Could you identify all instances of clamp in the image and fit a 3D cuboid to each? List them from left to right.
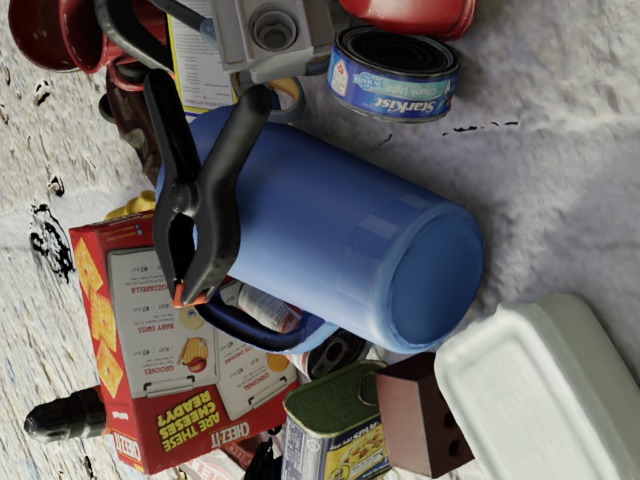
[{"bbox_3d":[-0.174,-0.233,0.917,0.036,0.164,0.210,5,118,57],"label":"clamp"},{"bbox_3d":[-0.078,-0.036,0.744,0.120,0.039,0.171,6,102,48],"label":"clamp"}]

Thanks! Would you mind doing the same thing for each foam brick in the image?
[{"bbox_3d":[0.080,0.128,0.786,0.051,0.052,0.078,4,108,53],"label":"foam brick"}]

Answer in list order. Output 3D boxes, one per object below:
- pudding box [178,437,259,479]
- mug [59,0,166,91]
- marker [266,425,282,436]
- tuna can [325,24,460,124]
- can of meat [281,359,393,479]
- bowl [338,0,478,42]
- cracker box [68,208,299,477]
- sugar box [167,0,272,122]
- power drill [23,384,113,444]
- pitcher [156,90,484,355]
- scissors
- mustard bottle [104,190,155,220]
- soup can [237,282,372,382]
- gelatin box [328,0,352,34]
[{"bbox_3d":[-0.118,0.205,1.074,0.113,0.039,0.090,41,140,8],"label":"pudding box"},{"bbox_3d":[-0.180,-0.195,0.987,0.093,0.081,0.117,-29,79,55],"label":"mug"},{"bbox_3d":[-0.076,0.170,1.050,0.121,0.020,0.020,10,112,52],"label":"marker"},{"bbox_3d":[0.048,-0.111,0.702,0.086,0.085,0.034,40,132,38],"label":"tuna can"},{"bbox_3d":[0.018,0.153,0.842,0.058,0.101,0.084,37,133,40],"label":"can of meat"},{"bbox_3d":[0.034,-0.191,0.664,0.162,0.055,0.162,60,166,25],"label":"bowl"},{"bbox_3d":[-0.115,0.075,0.938,0.072,0.163,0.214,4,107,56],"label":"cracker box"},{"bbox_3d":[-0.082,-0.133,0.910,0.093,0.048,0.176,16,119,48],"label":"sugar box"},{"bbox_3d":[-0.190,0.129,1.066,0.057,0.184,0.188,56,133,25],"label":"power drill"},{"bbox_3d":[-0.005,0.001,0.786,0.243,0.144,0.149,26,144,43],"label":"pitcher"},{"bbox_3d":[-0.062,-0.168,0.828,0.202,0.096,0.016,51,169,28],"label":"scissors"},{"bbox_3d":[-0.196,0.021,1.121,0.096,0.058,0.192,51,140,28],"label":"mustard bottle"},{"bbox_3d":[-0.014,0.065,0.877,0.102,0.068,0.068,37,132,41],"label":"soup can"},{"bbox_3d":[-0.004,-0.205,0.784,0.073,0.030,0.089,38,132,42],"label":"gelatin box"}]
